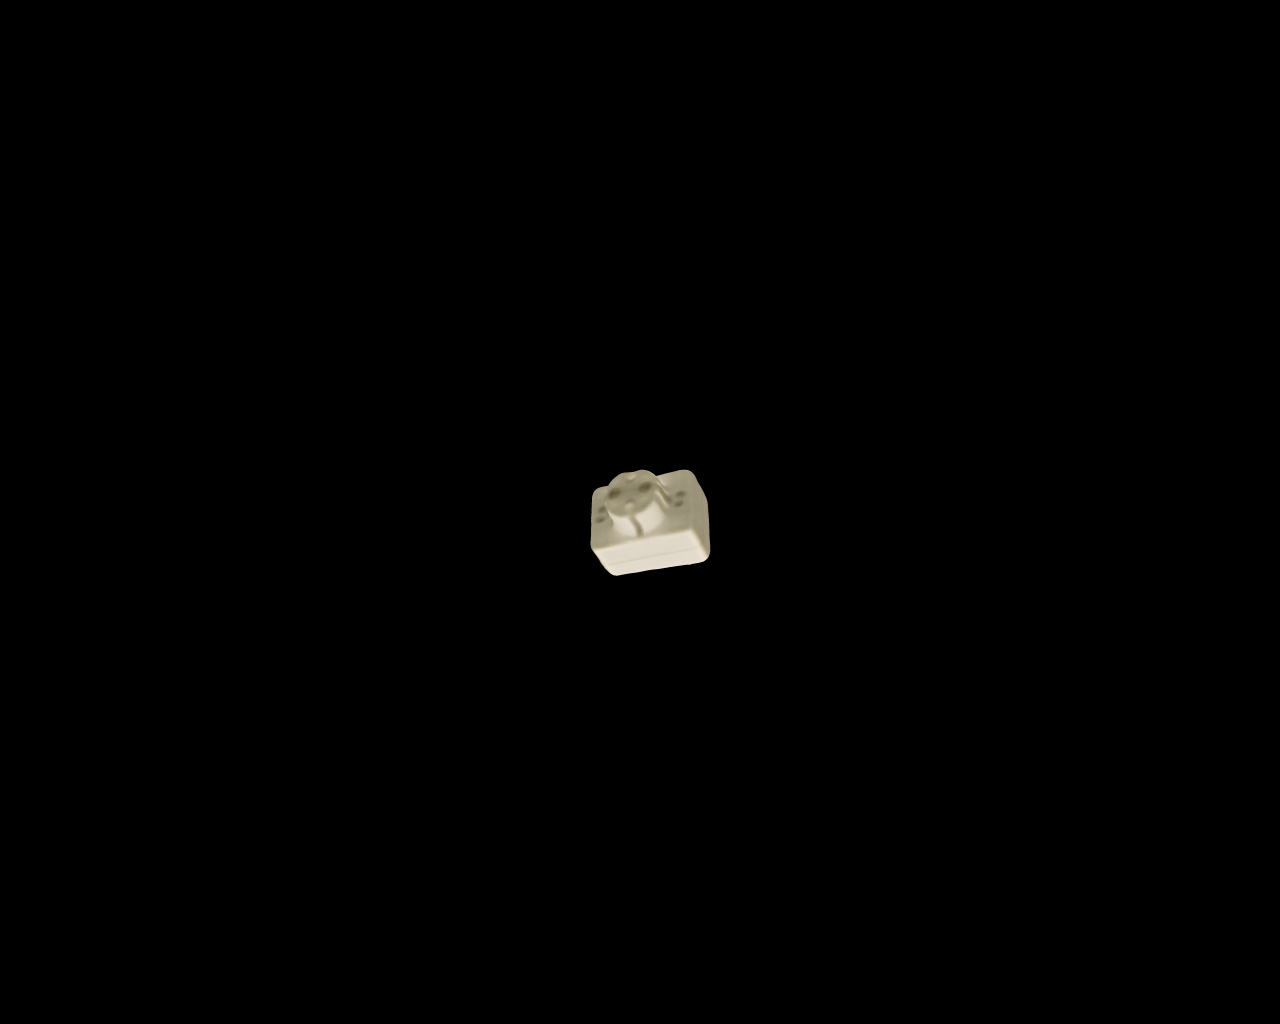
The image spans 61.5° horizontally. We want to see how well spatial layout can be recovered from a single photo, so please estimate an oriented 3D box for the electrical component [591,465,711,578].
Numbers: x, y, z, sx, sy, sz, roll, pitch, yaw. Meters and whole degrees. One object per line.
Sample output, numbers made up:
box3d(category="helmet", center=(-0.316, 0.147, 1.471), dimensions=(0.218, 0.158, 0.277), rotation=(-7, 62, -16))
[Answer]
box3d(category="electrical component", center=(0.001, -0.003, 0.650), dimensions=(0.066, 0.047, 0.076), rotation=(-11, -35, 16))
